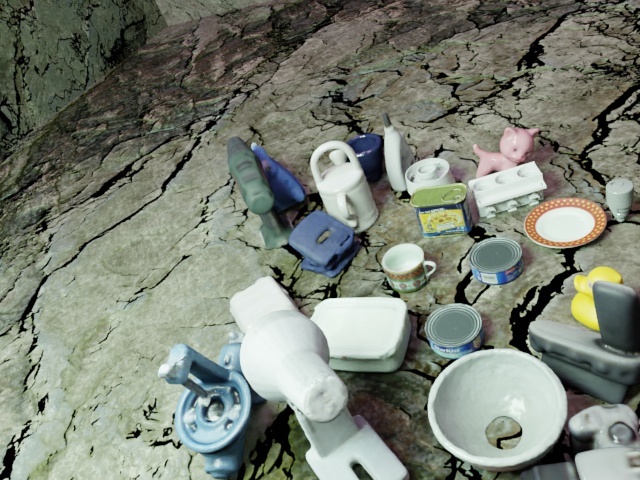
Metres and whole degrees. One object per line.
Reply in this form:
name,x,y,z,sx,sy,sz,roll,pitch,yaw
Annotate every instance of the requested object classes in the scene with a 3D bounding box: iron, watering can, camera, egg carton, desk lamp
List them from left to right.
egg carton,-0.096,0.131,1.024,0.107,0.070,0.150,-32,36,-11
iron,-0.126,-0.163,1.358,0.118,0.142,0.257,-27,36,-4
desk lamp,0.001,0.212,0.740,0.118,0.214,0.202,-34,37,-14
watering can,0.042,-0.117,1.158,0.101,0.194,0.172,-28,36,-6
camera,0.288,0.255,0.619,0.136,0.101,0.143,-13,37,15

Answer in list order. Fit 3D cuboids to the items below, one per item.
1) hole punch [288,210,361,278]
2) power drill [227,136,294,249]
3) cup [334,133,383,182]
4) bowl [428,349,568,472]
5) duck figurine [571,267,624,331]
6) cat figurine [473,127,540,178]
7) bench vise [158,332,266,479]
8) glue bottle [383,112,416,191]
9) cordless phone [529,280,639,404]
hole punch,0.010,0.004,1.109,0.100,0.091,0.109,14,50,41
power drill,-0.129,-0.093,1.212,0.075,0.209,0.229,-27,36,-3
cup,0.094,-0.171,1.283,0.118,0.095,0.091,-28,36,-5
bowl,0.224,0.223,0.719,0.167,0.075,0.167,-15,36,12
duck figurine,0.403,0.076,0.796,0.104,0.086,0.078,9,47,37
cat figurine,0.361,-0.173,1.113,0.127,0.118,0.067,-4,40,26
bench vise,-0.164,0.207,0.835,0.121,0.220,0.207,-21,36,5
glue bottle,0.160,-0.191,1.204,0.037,0.173,0.078,8,46,37
cordless phone,0.334,0.104,0.714,0.147,0.185,0.094,13,50,40
